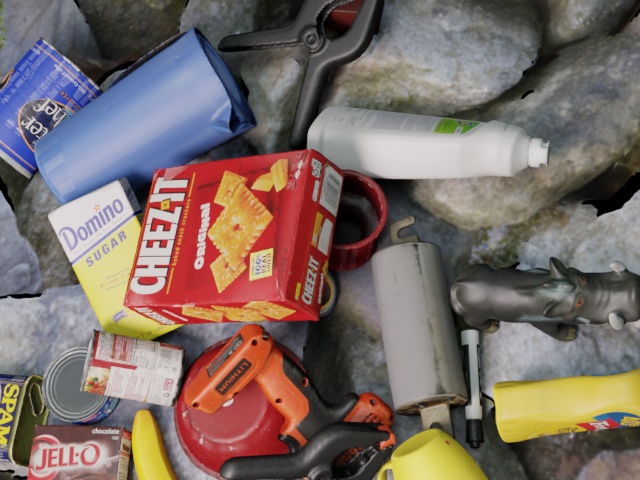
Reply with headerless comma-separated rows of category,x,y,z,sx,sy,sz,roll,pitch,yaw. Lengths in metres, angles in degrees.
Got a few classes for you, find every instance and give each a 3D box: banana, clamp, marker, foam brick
banana,-0.149,0.268,1.135,0.069,0.037,0.198,-44,66,-9
clamp,-0.004,0.236,1.040,0.171,0.120,0.039,-19,31,-7
marker,0.157,0.153,1.097,0.020,0.020,0.121,-5,70,14
clamp,-0.013,-0.232,1.229,0.165,0.036,0.210,47,107,14
foam brick,0.032,-0.281,1.263,0.078,0.051,0.053,7,74,18

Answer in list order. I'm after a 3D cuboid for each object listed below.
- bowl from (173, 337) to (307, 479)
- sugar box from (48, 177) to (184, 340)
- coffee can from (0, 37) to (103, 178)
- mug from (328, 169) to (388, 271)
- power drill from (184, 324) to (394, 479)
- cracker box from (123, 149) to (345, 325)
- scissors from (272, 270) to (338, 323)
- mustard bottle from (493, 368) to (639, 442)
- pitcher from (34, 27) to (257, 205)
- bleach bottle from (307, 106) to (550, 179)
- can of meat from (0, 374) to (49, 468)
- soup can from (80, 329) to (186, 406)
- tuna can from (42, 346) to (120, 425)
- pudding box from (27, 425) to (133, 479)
bowl,-0.091,0.175,1.140,0.162,0.055,0.162,-5,71,14
sugar box,-0.222,0.029,1.191,0.093,0.048,0.176,-25,98,6
coffee can,-0.348,-0.161,1.300,0.103,0.102,0.140,38,85,23
mug,0.014,-0.011,1.147,0.117,0.081,0.093,-31,70,-13
power drill,-0.044,0.190,1.074,0.187,0.057,0.184,42,86,-16
cracker box,-0.091,0.000,1.097,0.214,0.072,0.164,-4,65,34
scissors,-0.008,0.001,1.198,0.096,0.016,0.201,15,76,18
mustard bottle,0.266,0.156,1.024,0.192,0.096,0.058,-9,69,12
pitcher,-0.208,-0.137,1.247,0.243,0.149,0.145,-30,96,7
bleach bottle,0.119,-0.099,1.154,0.251,0.102,0.068,5,118,16
can of meat,-0.359,0.201,1.206,0.084,0.057,0.102,3,72,19
soup can,-0.202,0.139,1.154,0.102,0.069,0.068,12,73,-13
tuna can,-0.267,0.165,1.204,0.086,0.033,0.086,-5,70,14
pudding box,-0.263,0.250,1.171,0.114,0.039,0.090,-2,71,15
